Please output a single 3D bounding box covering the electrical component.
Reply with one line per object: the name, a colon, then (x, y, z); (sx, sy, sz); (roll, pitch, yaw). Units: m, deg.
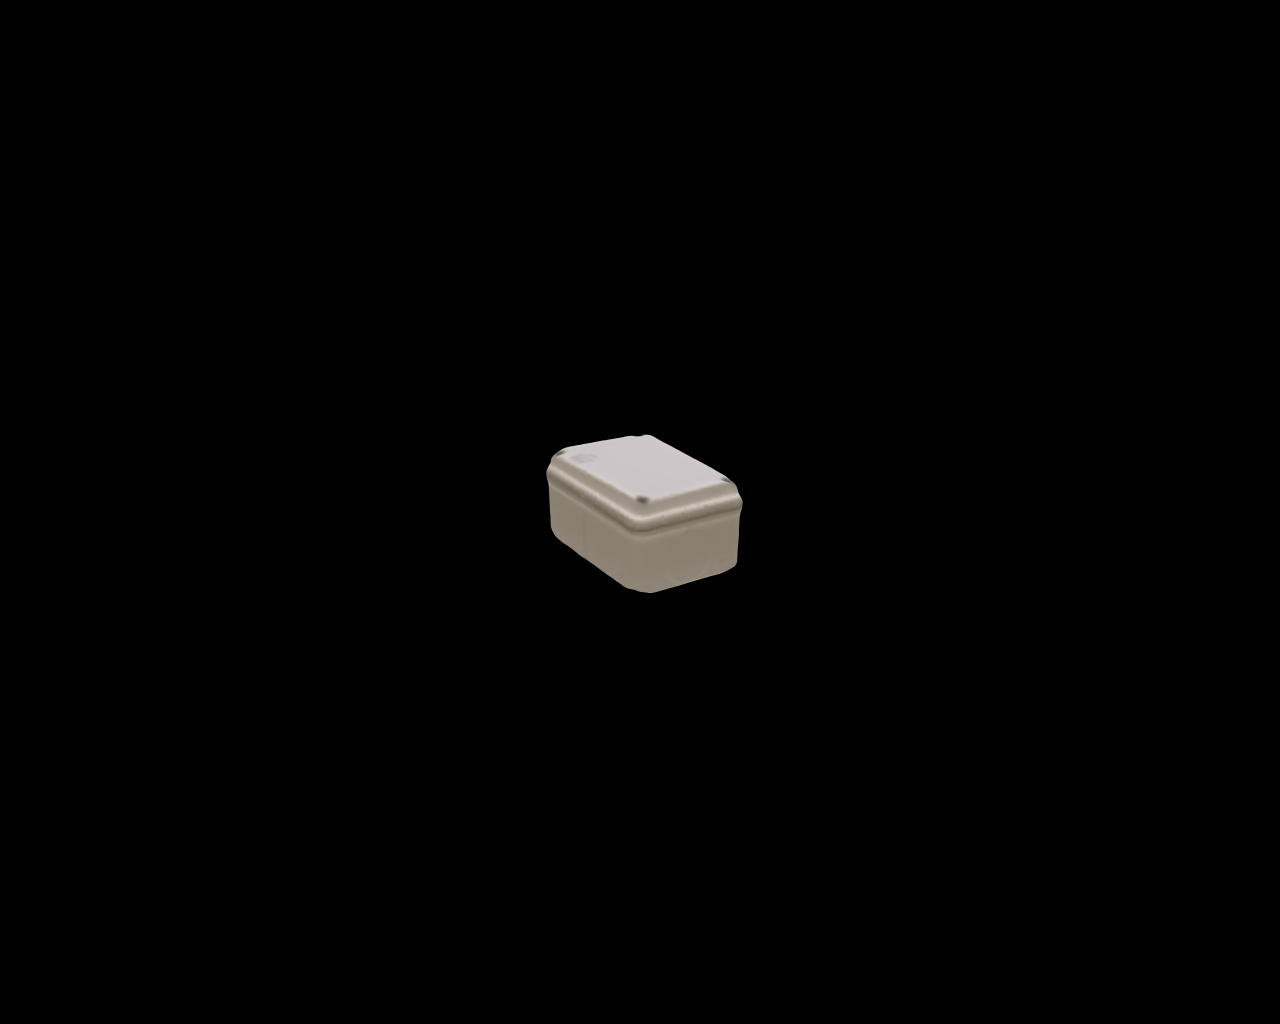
electrical component: (0.001, -0.003, 0.650); (0.078, 0.057, 0.113); (-13, 26, -29)
